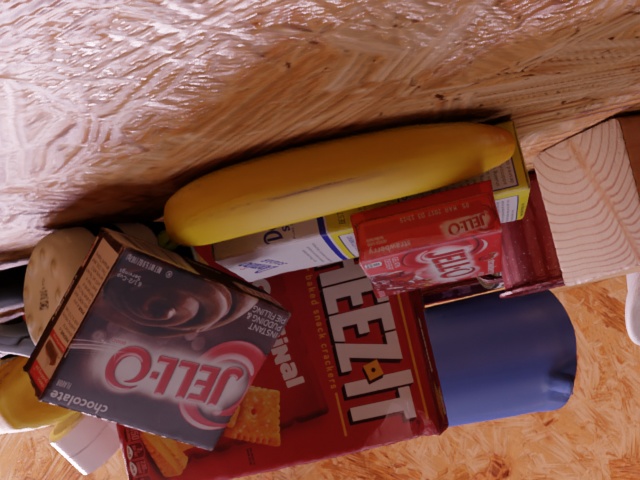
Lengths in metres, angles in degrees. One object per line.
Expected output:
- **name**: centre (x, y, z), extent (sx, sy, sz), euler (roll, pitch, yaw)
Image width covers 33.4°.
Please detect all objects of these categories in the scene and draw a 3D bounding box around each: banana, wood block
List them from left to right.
- **banana**: centre (0.002, -0.031, 0.537), extent (0.198, 0.037, 0.069), euler (-14, -177, 7)
- **wood block**: centre (0.258, -0.036, 0.702), extent (0.205, 0.091, 0.090), euler (-9, 171, -25)

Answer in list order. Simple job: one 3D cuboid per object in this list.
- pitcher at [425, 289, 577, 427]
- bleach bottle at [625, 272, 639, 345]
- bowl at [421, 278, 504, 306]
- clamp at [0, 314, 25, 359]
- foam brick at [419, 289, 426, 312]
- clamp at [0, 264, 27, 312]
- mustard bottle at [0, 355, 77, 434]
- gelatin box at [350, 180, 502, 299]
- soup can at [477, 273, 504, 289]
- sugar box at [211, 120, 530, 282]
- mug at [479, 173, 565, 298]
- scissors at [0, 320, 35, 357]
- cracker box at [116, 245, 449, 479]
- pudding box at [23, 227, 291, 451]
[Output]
- **pitcher**: centre (0.116, 0.120, 1.056), extent (0.242, 0.145, 0.149), euler (-7, 160, -24)
- **bleach bottle**: centre (0.285, 0.003, 0.850), extent (0.102, 0.068, 0.250), euler (6, -156, 7)
- **bowl**: centre (0.138, 0.028, 1.085), extent (0.162, 0.055, 0.162), euler (-13, 172, -2)
- **clamp**: centre (-0.294, 0.100, 0.957), extent (0.120, 0.039, 0.172), euler (-20, 171, -28)
- **foam brick**: centre (0.047, 0.027, 0.858), extent (0.053, 0.078, 0.051), euler (-10, 172, -10)
- **clamp**: centre (-0.254, 0.046, 0.651), extent (0.165, 0.036, 0.209), euler (-25, 166, 29)
- **mustard bottle**: centre (-0.243, 0.122, 0.863), extent (0.096, 0.058, 0.192), euler (-36, -171, -35)
- **gelatin box**: centre (0.058, 0.003, 0.564), extent (0.073, 0.030, 0.089), euler (-13, 164, 5)
- **soup can**: centre (0.190, 0.003, 0.947), extent (0.102, 0.068, 0.069), euler (-10, 172, -14)
- **sugar box**: centre (0.029, -0.019, 0.617), extent (0.176, 0.048, 0.093), euler (-11, 169, 7)
- **mug**: centre (0.162, -0.003, 0.806), extent (0.117, 0.081, 0.093), euler (-20, 170, 42)
- **scissors**: centre (-0.191, 0.051, 0.630), extent (0.201, 0.016, 0.096), euler (16, -171, -25)
- **cracker box**: centre (-0.037, 0.071, 0.716), extent (0.214, 0.164, 0.072), euler (-14, 174, 10)
- **pudding box**: centre (-0.083, 0.053, 0.559), extent (0.113, 0.090, 0.039), euler (25, -173, -35)
